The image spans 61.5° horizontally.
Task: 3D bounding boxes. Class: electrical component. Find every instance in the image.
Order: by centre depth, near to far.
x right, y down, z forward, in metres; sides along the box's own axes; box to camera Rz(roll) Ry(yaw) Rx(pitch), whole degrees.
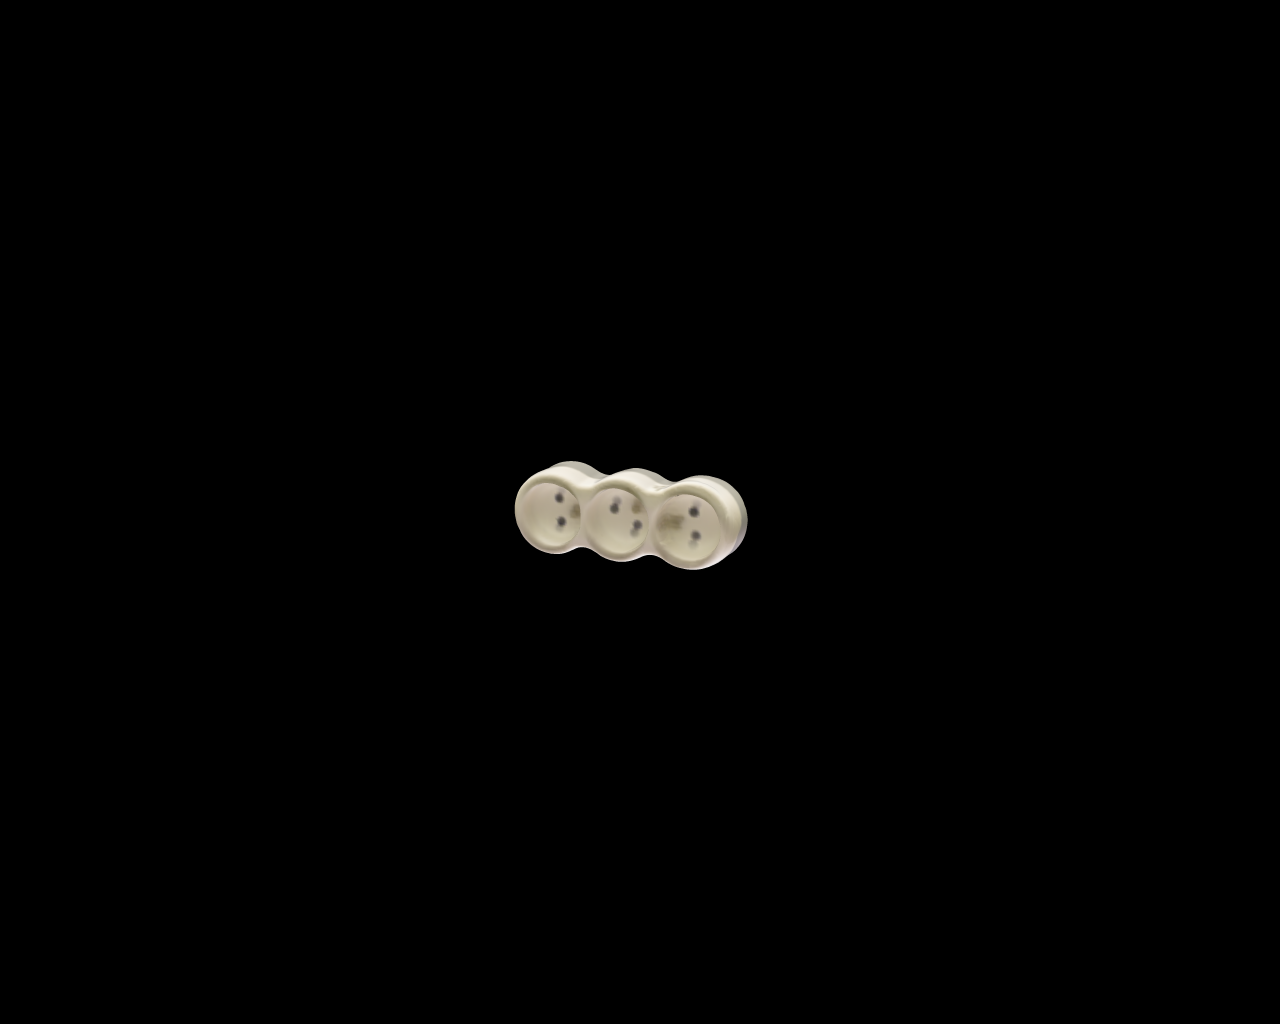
[{"bbox_3d":[0.001,-0.003,0.650,0.138,0.052,0.074,6,16,22],"label":"electrical component"}]
